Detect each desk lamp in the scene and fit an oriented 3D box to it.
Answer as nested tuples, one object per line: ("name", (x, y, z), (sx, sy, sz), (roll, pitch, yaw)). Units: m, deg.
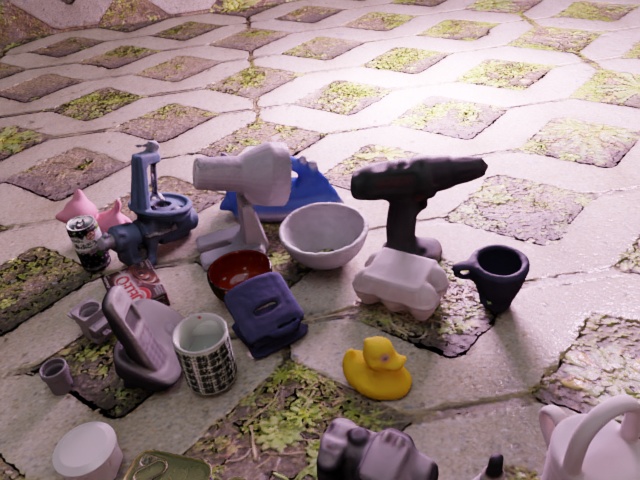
("desk lamp", (-0.146, -0.071, 1.069), (0.203, 0.214, 0.117), (-16, 38, -12))

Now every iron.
("iron", (-0.082, -0.124, 1.190), (0.258, 0.142, 0.118), (-2, 37, 6))

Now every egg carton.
("egg carton", (0.135, 0.072, 0.958), (0.150, 0.069, 0.107), (14, 42, 25))

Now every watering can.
("watering can", (0.301, 0.241, 0.606), (0.172, 0.194, 0.101), (28, 49, 37))

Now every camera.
("camera", (0.051, 0.288, 0.659), (0.142, 0.101, 0.137), (13, 41, 25))

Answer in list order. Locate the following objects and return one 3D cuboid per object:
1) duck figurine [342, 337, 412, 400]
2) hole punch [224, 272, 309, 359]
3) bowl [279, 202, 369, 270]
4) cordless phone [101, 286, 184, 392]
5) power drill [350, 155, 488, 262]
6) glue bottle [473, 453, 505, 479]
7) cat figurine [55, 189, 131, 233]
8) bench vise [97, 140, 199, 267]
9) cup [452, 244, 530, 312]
("duck figurine", (0.080, 0.173, 0.819), (0.104, 0.086, 0.078), (15, 42, 27))
("hole punch", (-0.085, 0.117, 0.914), (0.109, 0.091, 0.100), (-25, 41, -23))
("bowl", (0.010, 0.004, 1.062), (0.167, 0.075, 0.167), (-4, 37, 3))
("cordless phone", (-0.264, 0.122, 0.856), (0.094, 0.185, 0.147), (-6, 37, 1))
("power drill", (0.170, -0.058, 1.008), (0.229, 0.209, 0.075), (4, 38, 13))
("glue bottle", (0.175, 0.275, 0.598), (0.078, 0.173, 0.037), (-10, 37, -4))
("cat figurine", (-0.462, -0.050, 1.168), (0.128, 0.118, 0.067), (-13, 37, -8))
("bench vise", (-0.324, -0.062, 1.078), (0.121, 0.220, 0.207), (8, 39, 18))
("cup", (0.271, 0.069, 0.920), (0.117, 0.095, 0.091), (-3, 37, 4))
